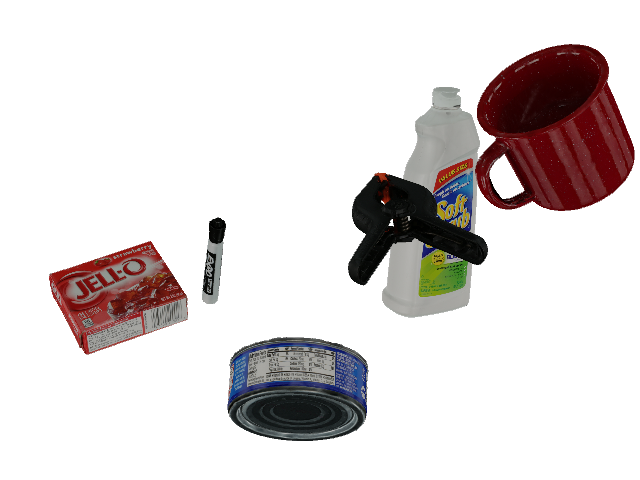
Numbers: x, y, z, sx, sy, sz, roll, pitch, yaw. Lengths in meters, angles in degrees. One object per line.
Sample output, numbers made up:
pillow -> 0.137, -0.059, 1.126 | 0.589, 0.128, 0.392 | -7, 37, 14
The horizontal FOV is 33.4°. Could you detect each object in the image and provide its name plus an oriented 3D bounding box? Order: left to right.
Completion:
gelatin box -> -0.159, 0.044, 0.840 | 0.089, 0.030, 0.073 | -18, 46, -23
marker -> -0.120, 0.023, 1.204 | 0.020, 0.121, 0.020 | 6, 40, -6
tuna can -> -0.014, 0.092, 0.649 | 0.086, 0.033, 0.086 | 2, -31, 1
clamp -> 0.083, -0.015, 0.967 | 0.120, 0.039, 0.171 | -1, 32, 0
bleach bottle -> 0.126, -0.044, 1.193 | 0.102, 0.251, 0.068 | -9, 22, -26
mug -> 0.158, -0.067, 0.739 | 0.117, 0.081, 0.093 | -41, 35, -8
